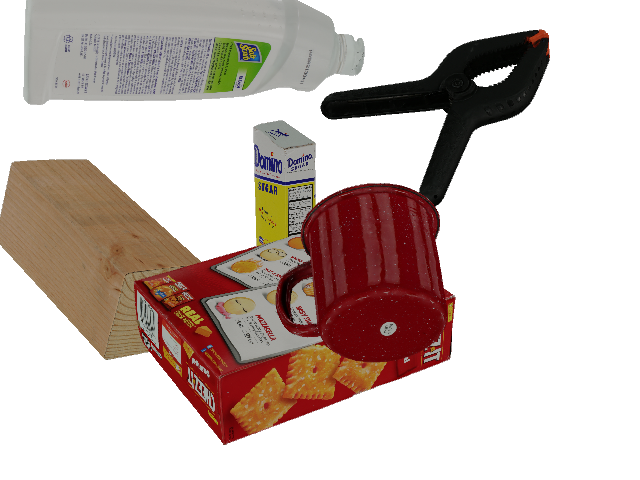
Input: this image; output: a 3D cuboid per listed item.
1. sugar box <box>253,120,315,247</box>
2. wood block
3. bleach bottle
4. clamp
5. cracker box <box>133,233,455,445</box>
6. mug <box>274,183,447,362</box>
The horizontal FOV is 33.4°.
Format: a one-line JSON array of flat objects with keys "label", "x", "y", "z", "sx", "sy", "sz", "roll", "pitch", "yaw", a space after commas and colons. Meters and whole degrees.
[{"label": "sugar box", "x": -0.042, "y": -0.041, "z": 1.231, "sx": 0.048, "sy": 0.176, "sz": 0.093, "roll": -14, "pitch": 27, "yaw": -22}, {"label": "wood block", "x": -0.209, "y": 0.011, "z": 0.997, "sx": 0.090, "sy": 0.091, "sz": 0.206, "roll": -6, "pitch": 34, "yaw": -45}, {"label": "bleach bottle", "x": -0.093, "y": -0.143, "z": 0.804, "sx": 0.250, "sy": 0.068, "sz": 0.103, "roll": 2, "pitch": -33, "yaw": -15}, {"label": "clamp", "x": 0.125, "y": -0.119, "z": 0.948, "sx": 0.210, "sy": 0.165, "sz": 0.036, "roll": -27, "pitch": -38, "yaw": -8}, {"label": "cracker box", "x": -0.023, "y": 0.068, "z": 0.879, "sx": 0.213, "sy": 0.072, "sz": 0.164, "roll": -16, "pitch": 31, "yaw": -27}, {"label": "mug", "x": 0.025, "y": 0.027, "z": 0.684, "sx": 0.117, "sy": 0.081, "sz": 0.093, "roll": -17, "pitch": -40, "yaw": 14}]
